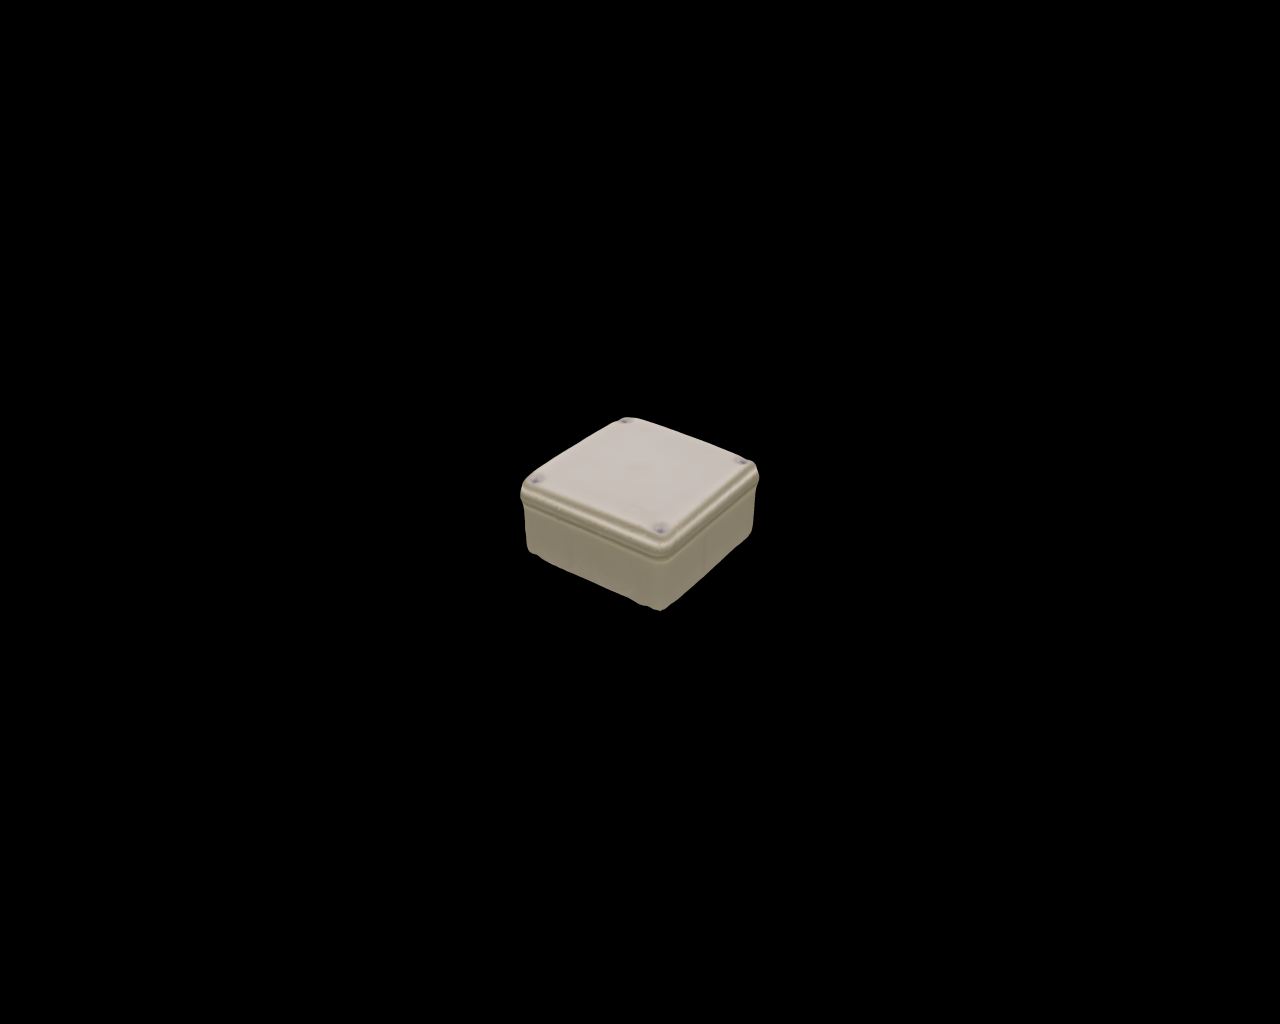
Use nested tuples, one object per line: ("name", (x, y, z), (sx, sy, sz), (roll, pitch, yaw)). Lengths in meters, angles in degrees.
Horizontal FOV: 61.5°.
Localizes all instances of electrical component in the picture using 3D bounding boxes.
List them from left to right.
("electrical component", (0.001, -0.003, 0.650), (0.109, 0.056, 0.109), (22, 40, 30))
